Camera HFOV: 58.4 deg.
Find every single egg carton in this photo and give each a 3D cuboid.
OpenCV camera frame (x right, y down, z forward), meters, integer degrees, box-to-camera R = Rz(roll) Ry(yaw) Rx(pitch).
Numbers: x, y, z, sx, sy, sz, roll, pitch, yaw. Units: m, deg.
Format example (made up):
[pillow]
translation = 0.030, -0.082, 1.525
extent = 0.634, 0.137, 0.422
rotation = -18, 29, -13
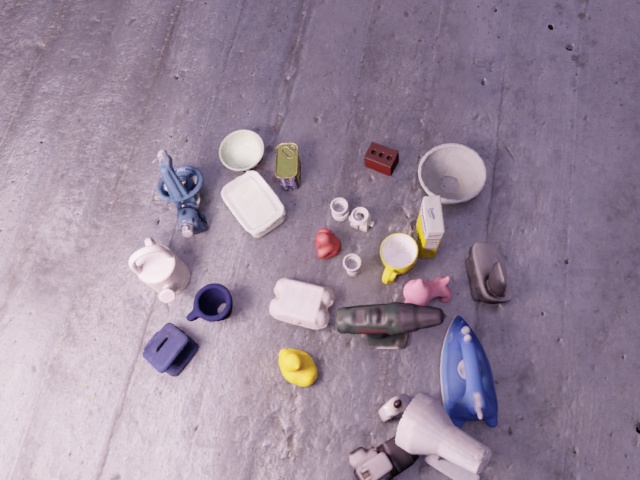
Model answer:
[egg carton]
translation = -0.043, 0.153, 1.370
extent = 0.150, 0.069, 0.107
rotation = 11, 71, 10

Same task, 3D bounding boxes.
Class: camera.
[camera]
translation = 0.147, 0.485, 1.208
extent = 0.137, 0.101, 0.143
rotation = -31, 69, -6

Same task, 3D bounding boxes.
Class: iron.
[iron]
translation = 0.322, 0.275, 1.246
extent = 0.118, 0.141, 0.258
rotation = -6, 69, 4

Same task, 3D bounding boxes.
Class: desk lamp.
[desk lamp]
translation = 0.257, 0.411, 1.164
extent = 0.203, 0.214, 0.118
rotation = 29, 75, 15

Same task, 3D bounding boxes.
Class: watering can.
[watering can]
translation = -0.384, 0.067, 1.371
extent = 0.172, 0.194, 0.101
rotation = 40, 78, 18

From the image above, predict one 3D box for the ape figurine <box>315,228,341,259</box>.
[ape figurine]
translation = 0.013, 0.005, 1.407
extent = 0.076, 0.092, 0.078
rotation = 20, 73, 13

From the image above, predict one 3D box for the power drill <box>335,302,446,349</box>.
[power drill]
translation = 0.152, 0.186, 1.262
extent = 0.229, 0.208, 0.075
rotation = -2, 69, 6

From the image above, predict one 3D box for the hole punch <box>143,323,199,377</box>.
[hole punch]
translation = -0.361, 0.257, 1.352
extent = 0.101, 0.091, 0.109
rotation = 33, 76, 16

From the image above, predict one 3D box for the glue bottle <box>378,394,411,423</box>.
[glue bottle]
translation = 0.162, 0.355, 1.217
extent = 0.078, 0.173, 0.037
rotation = -30, 69, -5

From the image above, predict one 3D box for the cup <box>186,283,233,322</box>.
[cup]
translation = -0.257, 0.167, 1.373
extent = 0.118, 0.095, 0.091
rotation = -34, 70, -7

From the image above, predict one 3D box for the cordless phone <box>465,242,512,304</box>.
[cordless phone]
translation = 0.391, 0.061, 1.296
extent = 0.094, 0.185, 0.147
rotation = -12, 69, 2

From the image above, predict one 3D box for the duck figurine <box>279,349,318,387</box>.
[duck figurine]
translation = -0.054, 0.288, 1.311
extent = 0.104, 0.086, 0.077
rotation = 40, 78, 18

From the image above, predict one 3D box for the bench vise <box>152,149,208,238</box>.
[bench vise]
translation = -0.337, -0.120, 1.422
extent = 0.121, 0.220, 0.207
rotation = -31, 69, -5

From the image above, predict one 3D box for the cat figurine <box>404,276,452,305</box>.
[cat figurine]
translation = 0.245, 0.116, 1.327
extent = 0.128, 0.118, 0.067
rotation = -21, 69, -2

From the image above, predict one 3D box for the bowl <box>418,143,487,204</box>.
[bowl]
translation = 0.330, -0.155, 1.442
extent = 0.167, 0.075, 0.167
rotation = -2, 69, 5
